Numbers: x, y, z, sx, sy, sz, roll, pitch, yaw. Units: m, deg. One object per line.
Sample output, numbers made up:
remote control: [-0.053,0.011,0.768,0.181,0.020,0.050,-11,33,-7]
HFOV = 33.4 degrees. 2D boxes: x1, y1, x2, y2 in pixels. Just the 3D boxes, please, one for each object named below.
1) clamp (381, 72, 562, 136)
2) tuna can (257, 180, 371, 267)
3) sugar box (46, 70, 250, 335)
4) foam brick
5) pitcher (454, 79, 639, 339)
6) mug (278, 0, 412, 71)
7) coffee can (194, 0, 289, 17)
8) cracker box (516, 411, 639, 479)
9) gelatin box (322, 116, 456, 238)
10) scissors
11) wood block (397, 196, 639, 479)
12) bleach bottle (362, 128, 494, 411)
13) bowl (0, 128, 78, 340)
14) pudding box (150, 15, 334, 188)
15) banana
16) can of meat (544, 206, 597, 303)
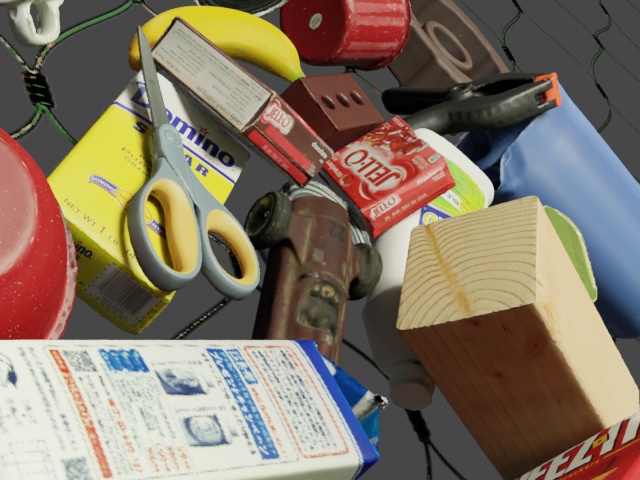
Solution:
clamp: [0.114,-0.107,0.903,0.039,0.172,0.120,65,34,-29]
tuna can: [-0.005,0.001,0.739,0.086,0.034,0.086,32,35,-27]
sugar box: [-0.107,-0.031,0.635,0.093,0.048,0.176,41,33,-14]
foam brick: [0.002,-0.094,0.832,0.053,0.051,0.078,55,32,9]
pitcher: [0.240,-0.031,0.993,0.242,0.149,0.145,45,-8,-14]
mug: [0.010,-0.197,0.932,0.117,0.093,0.081,30,26,31]
coffee can: [-0.078,-0.264,0.865,0.102,0.103,0.140,7,51,-48]
cracker box: [0.128,0.178,0.591,0.072,0.164,0.213,57,32,7]
gelatin box: [0.049,-0.049,0.793,0.030,0.073,0.089,61,-4,-35]
scissors: [-0.075,-0.042,0.627,0.096,0.016,0.202,34,34,-32]
wood block: [0.138,0.082,0.705,0.206,0.090,0.090,54,34,-35]
bleach bottle: [0.080,0.026,0.795,0.102,0.068,0.250,39,36,-23]
bowl: [-0.177,-0.007,0.472,0.161,0.055,0.162,17,55,-25]
pudding box: [-0.053,-0.092,0.714,0.114,0.039,0.090,39,-1,33]
banana: [-0.075,-0.147,0.801,0.197,0.037,0.070,-2,48,-50]
can of meat: [0.176,0.032,0.884,0.057,0.084,0.102,31,36,-27]
